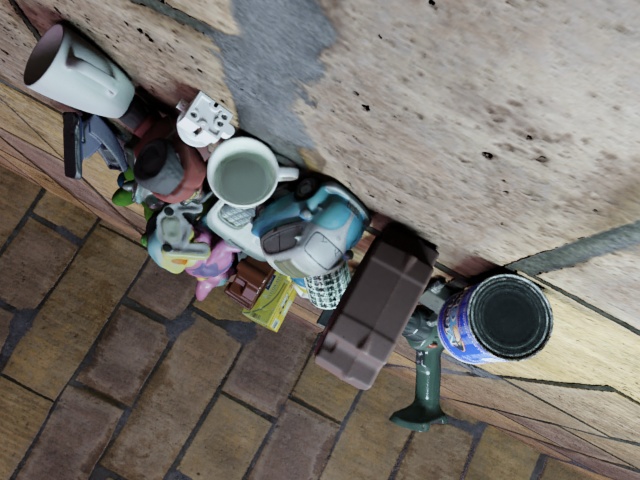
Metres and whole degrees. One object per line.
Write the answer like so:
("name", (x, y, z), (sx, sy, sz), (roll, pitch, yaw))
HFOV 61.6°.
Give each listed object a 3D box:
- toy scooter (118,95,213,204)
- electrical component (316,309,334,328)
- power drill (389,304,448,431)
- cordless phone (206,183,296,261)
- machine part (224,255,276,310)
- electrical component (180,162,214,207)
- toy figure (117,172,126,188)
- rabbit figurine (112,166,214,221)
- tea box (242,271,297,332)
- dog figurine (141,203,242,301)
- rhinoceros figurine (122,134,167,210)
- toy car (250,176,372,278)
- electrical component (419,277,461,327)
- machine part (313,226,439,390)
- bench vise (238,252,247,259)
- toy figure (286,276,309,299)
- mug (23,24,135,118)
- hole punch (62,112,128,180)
("toy scooter", (-0.186, -0.106, 0.702), (0.135, 0.075, 0.184), (35, -162, -54))
("electrical component", (0.032, 0.131, 1.129), (0.075, 0.119, 0.048), (26, 166, -3))
("power drill", (0.171, 0.215, 0.927), (0.086, 0.207, 0.232), (-2, 173, 41))
("cordless phone", (-0.065, -0.037, 0.797), (0.184, 0.089, 0.146), (-8, 143, 45))
("machine part", (-0.105, 0.043, 0.972), (0.056, 0.179, 0.179), (32, 167, 0))
("electrical component", (-0.187, -0.092, 0.846), (0.021, 0.094, 0.063), (24, 129, 21))
("toy figure", (-0.364, -0.112, 1.137), (0.155, 0.064, 0.057), (16, 125, 28))
("rabbit figurine", (-0.307, -0.077, 1.014), (0.159, 0.121, 0.170), (16, -163, -41))
("tea box", (-0.092, 0.105, 1.165), (0.068, 0.169, 0.098), (23, 164, 14))
("dog figurine", (-0.218, 0.030, 0.932), (0.191, 0.108, 0.219), (-9, 154, -30))
("rhinoceros figurine", (-0.255, -0.105, 0.835), (0.073, 0.112, 0.190), (26, 159, -3))
("toy car", (-0.023, -0.004, 0.685), (0.162, 0.103, 0.109), (-16, 135, 34))
("electrical component", (0.191, 0.102, 0.835), (0.078, 0.045, 0.102), (32, 156, -2))
("machine part", (0.070, 0.093, 0.725), (0.087, 0.201, 0.201), (29, 167, 5))
("bench vise", (-0.251, -0.014, 1.162), (0.241, 0.129, 0.223), (19, 162, 19))
("toy figure", (-0.016, 0.057, 1.034), (0.082, 0.089, 0.180), (53, 167, 26))
("mug", (-0.270, -0.190, 0.632), (0.110, 0.080, 0.107), (12, 170, 39))
("hole punch", (-0.391, -0.165, 0.927), (0.092, 0.115, 0.142), (-7, -166, -30))
